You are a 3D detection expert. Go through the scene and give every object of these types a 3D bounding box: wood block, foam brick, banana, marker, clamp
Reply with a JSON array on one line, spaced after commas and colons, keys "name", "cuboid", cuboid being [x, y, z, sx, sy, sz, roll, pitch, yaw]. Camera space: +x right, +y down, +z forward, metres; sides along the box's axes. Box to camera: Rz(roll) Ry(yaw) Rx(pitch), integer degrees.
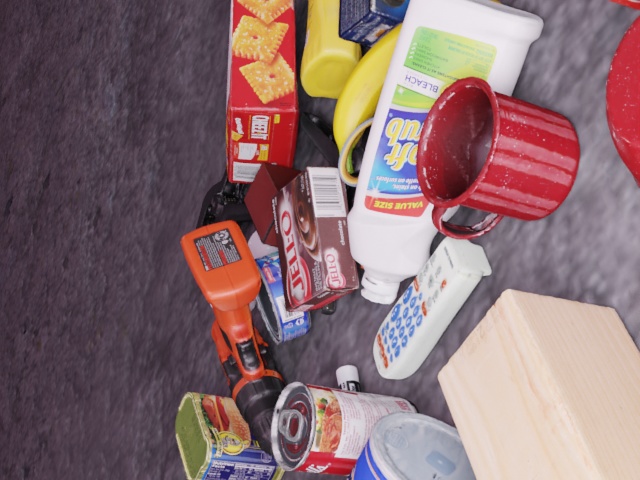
[{"name": "wood block", "cuboid": [0.154, 0.137, 0.612, 0.090, 0.090, 0.206, -58, 34, 34]}, {"name": "foam brick", "cuboid": [-0.037, -0.033, 1.074, 0.051, 0.052, 0.078, -62, 31, 27]}, {"name": "banana", "cuboid": [0.070, -0.144, 0.900, 0.198, 0.037, 0.070, -46, 72, 28]}, {"name": "marker", "cuboid": [0.032, 0.163, 0.904, 0.020, 0.020, 0.121, -50, 39, 42]}, {"name": "clamp", "cuboid": [-0.103, -0.051, 1.218, 0.172, 0.039, 0.120, -37, 46, 51]}, {"name": "clamp", "cuboid": [0.046, -0.074, 0.955, 0.165, 0.036, 0.210, -42, 46, 42]}]

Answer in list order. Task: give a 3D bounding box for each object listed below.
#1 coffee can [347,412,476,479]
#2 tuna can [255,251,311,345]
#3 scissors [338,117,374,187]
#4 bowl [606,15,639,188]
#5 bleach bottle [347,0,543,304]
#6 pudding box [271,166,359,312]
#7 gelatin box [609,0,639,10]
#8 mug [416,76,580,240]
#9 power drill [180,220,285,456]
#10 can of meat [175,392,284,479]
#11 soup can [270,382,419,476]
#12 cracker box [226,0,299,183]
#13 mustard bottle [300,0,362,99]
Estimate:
[{"name": "coffee can", "cuboid": [0.055, 0.208, 0.753, 0.140, 0.102, 0.103, -65, 30, 23]}, {"name": "tuna can", "cuboid": [-0.039, 0.055, 1.023, 0.086, 0.033, 0.086, 161, 90, -77]}, {"name": "scissors", "cuboid": [0.096, -0.104, 0.865, 0.096, 0.016, 0.202, 48, 115, 5]}, {"name": "bowl", "cuboid": [0.219, -0.092, 0.623, 0.162, 0.055, 0.162, -34, 50, 53]}, {"name": "bleach bottle", "cuboid": [0.086, -0.064, 0.835, 0.103, 0.068, 0.251, 22, 110, 17]}, {"name": "pudding box", "cuboid": [-0.006, 0.001, 0.950, 0.090, 0.039, 0.113, 147, 120, -60]}, {"name": "gelatin box", "cuboid": [0.194, -0.182, 0.669, 0.073, 0.089, 0.030, -32, 54, 54]}, {"name": "mug", "cuboid": [0.122, -0.050, 0.755, 0.117, 0.081, 0.093, -65, 30, 22]}, {"name": "power drill", "cuboid": [-0.073, 0.090, 1.001, 0.184, 0.057, 0.187, -122, 18, -46]}, {"name": "can of meat", "cuboid": [-0.090, 0.197, 1.047, 0.057, 0.083, 0.102, -64, 30, 24]}, {"name": "soup can", "cuboid": [0.021, 0.151, 0.839, 0.069, 0.102, 0.068, -33, 51, 53]}, {"name": "cracker box", "cuboid": [-0.059, -0.187, 1.105, 0.164, 0.072, 0.213, 102, 169, -67]}, {"name": "mustard bottle", "cuboid": [0.014, -0.243, 1.053, 0.096, 0.058, 0.191, 108, 166, -70]}]
